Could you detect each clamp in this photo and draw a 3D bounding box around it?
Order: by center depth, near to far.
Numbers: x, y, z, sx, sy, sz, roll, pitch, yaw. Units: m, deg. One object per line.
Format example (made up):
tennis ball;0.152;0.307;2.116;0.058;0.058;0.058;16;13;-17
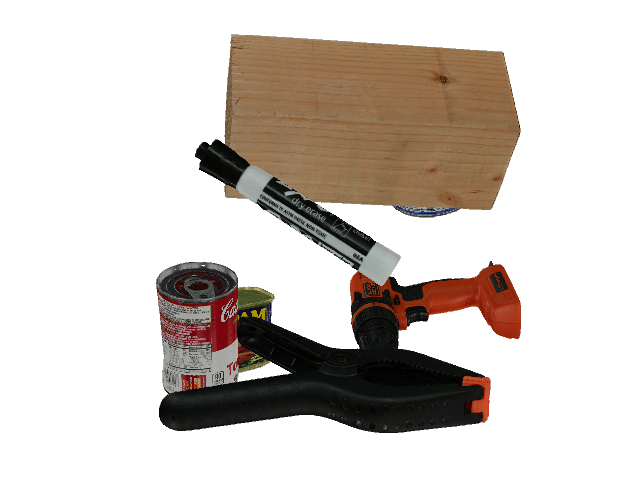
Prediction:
clamp;0.011;0.093;0.737;0.210;0.036;0.164;3;18;8

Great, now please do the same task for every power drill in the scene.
power drill;0.127;0.082;1.207;0.187;0.057;0.184;-3;27;-1

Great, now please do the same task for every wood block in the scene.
wood block;0.033;-0.088;0.802;0.206;0.091;0.090;3;-39;-7

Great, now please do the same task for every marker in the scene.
marker;-0.013;-0.016;0.559;0.121;0.020;0.020;33;3;5

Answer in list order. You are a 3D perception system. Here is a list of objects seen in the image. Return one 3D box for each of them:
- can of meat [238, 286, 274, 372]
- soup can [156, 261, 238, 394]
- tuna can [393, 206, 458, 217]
can of meat;-0.104;0.106;1.234;0.101;0.084;0.058;-9;18;-35
soup can;-0.104;0.079;0.907;0.068;0.102;0.068;1;25;-1
tuna can;0.102;-0.060;0.984;0.086;0.034;0.086;-9;37;7
